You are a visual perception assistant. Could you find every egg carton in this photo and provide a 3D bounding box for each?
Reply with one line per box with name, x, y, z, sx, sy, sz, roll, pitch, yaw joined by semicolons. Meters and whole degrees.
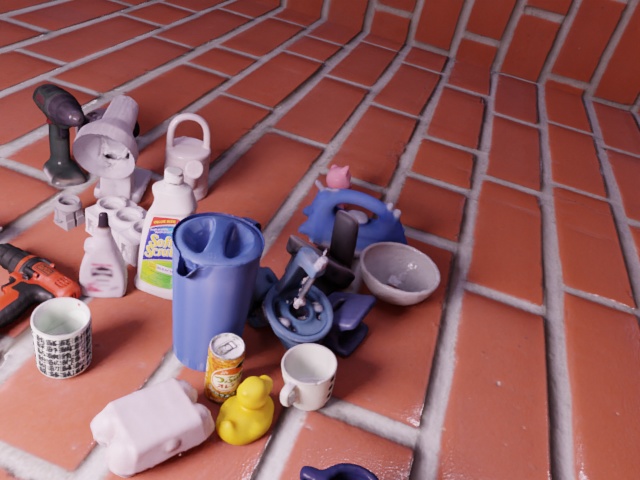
egg carton;-0.227;0.257;0.786;0.151;0.069;0.107;-17;46;-37

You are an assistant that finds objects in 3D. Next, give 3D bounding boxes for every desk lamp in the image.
desk lamp;-0.425;-0.180;1.196;0.118;0.213;0.203;9;35;-7

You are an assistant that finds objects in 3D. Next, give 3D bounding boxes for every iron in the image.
iron;0.089;-0.046;1.254;0.258;0.141;0.118;12;35;-3

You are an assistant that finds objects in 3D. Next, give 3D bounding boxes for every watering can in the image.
watering can;-0.289;-0.185;1.268;0.101;0.194;0.172;-19;46;-38

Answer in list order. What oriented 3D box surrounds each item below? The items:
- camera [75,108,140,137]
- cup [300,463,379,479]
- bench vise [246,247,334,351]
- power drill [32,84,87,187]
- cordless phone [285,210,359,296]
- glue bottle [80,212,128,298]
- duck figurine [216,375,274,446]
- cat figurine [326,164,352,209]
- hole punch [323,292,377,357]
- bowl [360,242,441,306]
camera;-0.497;-0.264;1.385;0.142;0.101;0.137;30;38;22
cup;0.020;0.343;0.731;0.117;0.095;0.092;25;36;15
bench vise;-0.061;0.086;0.950;0.207;0.220;0.122;27;37;18
power drill;-0.547;-0.225;1.219;0.076;0.208;0.228;-16;45;-36
cordless phone;0.010;0.004;1.119;0.147;0.185;0.094;29;38;21
glue bottle;-0.366;0.024;0.969;0.078;0.173;0.037;1;37;-17
duck figurine;-0.105;0.241;0.837;0.077;0.086;0.105;29;38;21
cat figurine;0.043;-0.123;1.364;0.067;0.118;0.128;12;35;-2
hole punch;0.036;0.137;1.026;0.101;0.091;0.109;27;37;17
bowl;0.154;0.080;1.161;0.167;0.075;0.167;10;35;-7
